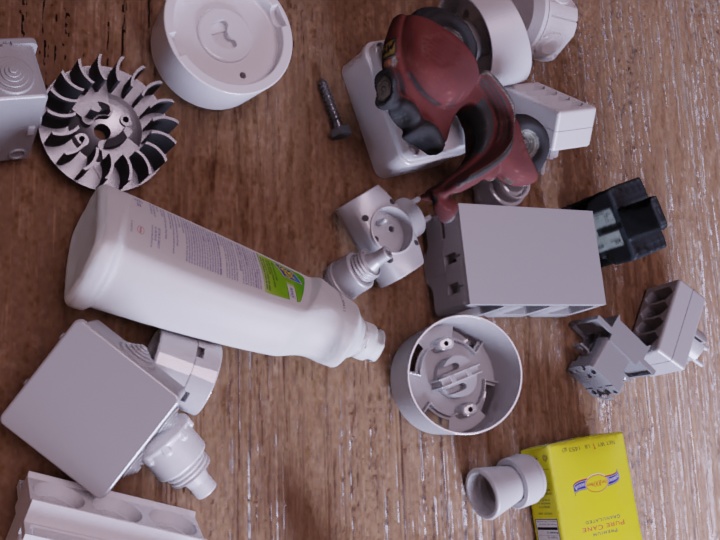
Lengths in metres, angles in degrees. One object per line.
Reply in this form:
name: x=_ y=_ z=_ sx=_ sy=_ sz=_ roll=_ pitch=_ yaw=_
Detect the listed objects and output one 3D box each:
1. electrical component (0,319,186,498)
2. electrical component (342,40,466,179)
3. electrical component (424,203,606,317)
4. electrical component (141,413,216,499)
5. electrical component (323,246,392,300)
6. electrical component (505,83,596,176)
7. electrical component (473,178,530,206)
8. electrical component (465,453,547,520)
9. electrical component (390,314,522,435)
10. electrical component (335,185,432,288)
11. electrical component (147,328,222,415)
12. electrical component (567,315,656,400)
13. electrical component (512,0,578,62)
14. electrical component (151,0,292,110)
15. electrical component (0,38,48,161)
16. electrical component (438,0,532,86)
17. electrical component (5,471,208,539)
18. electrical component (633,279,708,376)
electrical component: x=-0.180 y=0.092 z=0.738 sx=0.100 sy=0.048 sz=0.099 roll=38 pitch=91 yaw=-1
electrical component: x=0.042 y=-0.146 z=0.949 sx=0.078 sy=0.057 sz=0.113 roll=-16 pitch=85 yaw=-32
electrical component: x=0.137 y=-0.006 z=0.963 sx=0.150 sy=0.062 sz=0.089 roll=1 pitch=76 yaw=-29
electrical component: x=-0.130 y=0.139 z=0.784 sx=0.048 sy=0.048 sz=0.062 roll=-46 pitch=108 yaw=-30
electrical component: x=0.000 y=0.000 z=0.882 sx=0.035 sy=0.061 sz=0.035 roll=39 pitch=33 yaw=-31
electrical component: x=0.171 y=-0.128 z=1.014 sx=0.047 sy=0.083 sz=0.075 roll=-11 pitch=121 yaw=-31
electrical component: x=0.134 y=-0.078 z=0.980 sx=0.043 sy=0.062 sz=0.043 roll=8 pitch=73 yaw=-28
electrical component: x=0.125 y=0.183 z=0.916 sx=0.055 sy=0.045 sz=0.045 roll=-11 pitch=83 yaw=-32
electrical component: x=0.078 y=0.090 z=0.902 sx=0.099 sy=0.064 sz=0.099 roll=8 pitch=73 yaw=-28
electrical component: x=0.029 y=-0.037 z=0.920 sx=0.079 sy=0.044 sz=0.077 roll=-33 pitch=94 yaw=-32
electrical component: x=-0.134 y=0.073 z=0.793 sx=0.047 sy=0.055 sz=0.055 roll=23 pitch=67 yaw=-19
electrical component: x=0.230 y=0.083 z=1.005 sx=0.081 sy=0.042 sz=0.063 roll=42 pitch=64 yaw=-13
electrical component: x=0.165 y=-0.240 z=1.032 sx=0.051 sy=0.080 sz=0.080 roll=4 pitch=75 yaw=-34
electrical component: x=-0.116 y=-0.181 z=0.867 sx=0.108 sy=0.060 sz=0.108 roll=8 pitch=73 yaw=-28
electrical component: x=-0.268 y=-0.113 z=0.741 sx=0.100 sy=0.099 sz=0.048 roll=-10 pitch=69 yaw=-31
electrical component: x=0.114 y=-0.213 z=0.987 sx=0.064 sy=0.099 sz=0.099 roll=-21 pitch=88 yaw=-26
electrical component: x=-0.175 y=0.187 z=0.729 sx=0.121 sy=0.079 sz=0.063 roll=20 pitch=97 yaw=-24
electrical component: x=0.312 y=0.067 z=1.051 sx=0.076 sy=0.047 sz=0.083 roll=34 pitch=63 yaw=-18
